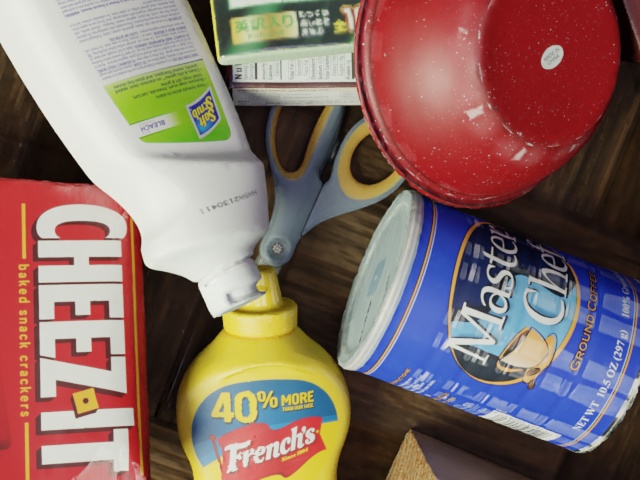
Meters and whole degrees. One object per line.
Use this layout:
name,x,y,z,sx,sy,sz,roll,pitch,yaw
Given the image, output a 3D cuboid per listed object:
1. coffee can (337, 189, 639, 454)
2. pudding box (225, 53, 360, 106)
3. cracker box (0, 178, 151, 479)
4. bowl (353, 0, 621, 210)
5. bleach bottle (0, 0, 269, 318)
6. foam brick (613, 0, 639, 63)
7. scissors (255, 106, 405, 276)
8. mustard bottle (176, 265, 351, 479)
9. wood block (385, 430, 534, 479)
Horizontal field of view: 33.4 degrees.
coffee can,0.093,0.045,0.581,0.140,0.103,0.103,21,95,-7
pudding box,0.004,-0.120,0.577,0.113,0.039,0.090,-1,81,-3
cracker box,-0.194,0.053,0.520,0.213,0.072,0.164,1,76,-23
bowl,0.098,-0.093,0.533,0.161,0.055,0.162,-5,100,-30
bleach bottle,-0.100,-0.077,0.533,0.102,0.068,0.251,-23,85,-31
foam brick,0.190,-0.133,0.568,0.078,0.051,0.053,-22,104,0
scissors,-0.004,0.001,0.612,0.096,0.016,0.202,10,96,-6
mustard bottle,-0.031,0.108,0.593,0.096,0.058,0.192,-3,102,-6
wood block,0.132,0.198,0.609,0.206,0.091,0.090,24,94,-7
